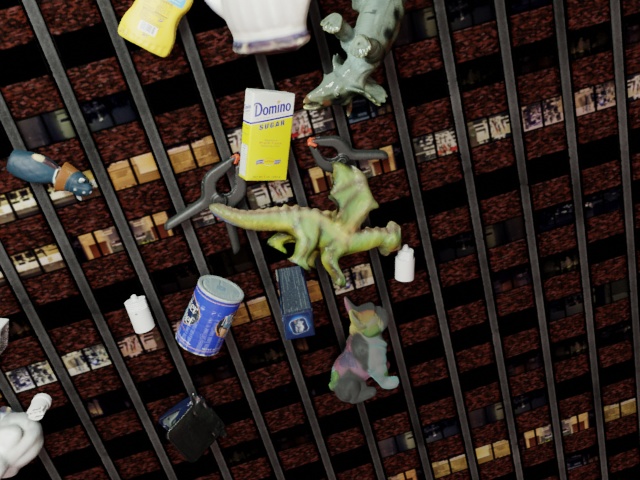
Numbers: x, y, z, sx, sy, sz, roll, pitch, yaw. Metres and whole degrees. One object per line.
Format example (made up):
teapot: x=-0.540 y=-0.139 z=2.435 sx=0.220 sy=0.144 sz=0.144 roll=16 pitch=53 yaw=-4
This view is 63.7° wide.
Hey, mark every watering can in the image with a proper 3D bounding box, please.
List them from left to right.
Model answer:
watering can: x=-0.067 y=-0.436 z=0.889 sx=0.348 sy=0.220 sz=0.106 roll=5 pitch=34 yaw=27

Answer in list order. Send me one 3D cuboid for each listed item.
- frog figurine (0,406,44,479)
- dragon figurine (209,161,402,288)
frog figurine: x=-0.671 y=0.455 z=1.104 sx=0.122 sy=0.136 sz=0.162 roll=16 pitch=15 yaw=-15
dragon figurine: x=0.003 y=-0.054 z=1.079 sx=0.407 sy=0.242 sz=0.123 roll=31 pitch=5 yaw=-20
